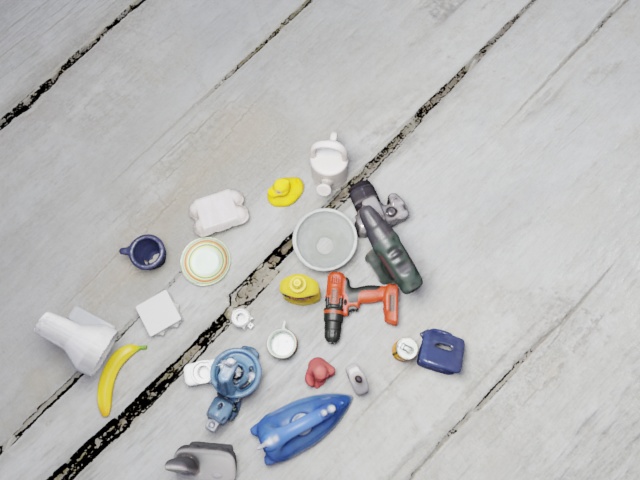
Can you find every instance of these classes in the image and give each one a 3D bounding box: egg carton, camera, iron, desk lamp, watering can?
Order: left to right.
[{"bbox_3d":[-0.570,0.236,1.370,0.203,0.213,0.118,26,78,8],"label":"desk lamp"},{"bbox_3d":[-0.267,-0.073,1.515,0.150,0.069,0.107,-20,76,-4],"label":"egg carton"},{"bbox_3d":[-0.036,0.429,1.346,0.258,0.141,0.118,-28,77,-5],"label":"iron"},{"bbox_3d":[0.025,-0.199,1.476,0.101,0.194,0.173,-13,76,-1],"label":"watering can"},{"bbox_3d":[0.143,-0.094,1.495,0.143,0.101,0.137,-22,76,-4],"label":"camera"}]

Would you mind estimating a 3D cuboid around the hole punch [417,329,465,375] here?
[{"bbox_3d":[0.295,0.271,1.404,0.108,0.091,0.101,15,77,5],"label":"hole punch"}]

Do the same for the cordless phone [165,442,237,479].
[{"bbox_3d":[-0.271,0.518,1.307,0.147,0.185,0.094,0,76,2],"label":"cordless phone"}]

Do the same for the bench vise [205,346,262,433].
[{"bbox_3d":[-0.203,0.346,1.331,0.121,0.220,0.207,5,76,3],"label":"bench vise"}]

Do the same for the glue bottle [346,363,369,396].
[{"bbox_3d":[0.088,0.329,1.352,0.037,0.173,0.078,-27,76,-5],"label":"glue bottle"}]

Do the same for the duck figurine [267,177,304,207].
[{"bbox_3d":[-0.094,-0.138,1.519,0.104,0.086,0.077,-28,77,-5],"label":"duck figurine"}]

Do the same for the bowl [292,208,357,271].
[{"bbox_3d":[0.014,0.005,1.486,0.167,0.075,0.167,0,76,1],"label":"bowl"}]

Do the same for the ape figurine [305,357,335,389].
[{"bbox_3d":[-0.001,0.323,1.398,0.078,0.092,0.076,-7,76,0],"label":"ape figurine"}]

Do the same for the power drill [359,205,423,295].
[{"bbox_3d":[0.163,0.035,1.406,0.075,0.208,0.229,-33,77,-6],"label":"power drill"}]

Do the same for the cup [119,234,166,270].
[{"bbox_3d":[-0.447,0.040,1.478,0.117,0.095,0.092,1,76,2],"label":"cup"}]
